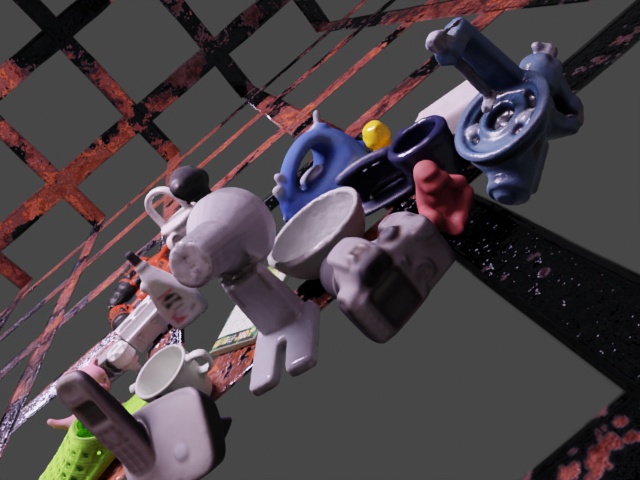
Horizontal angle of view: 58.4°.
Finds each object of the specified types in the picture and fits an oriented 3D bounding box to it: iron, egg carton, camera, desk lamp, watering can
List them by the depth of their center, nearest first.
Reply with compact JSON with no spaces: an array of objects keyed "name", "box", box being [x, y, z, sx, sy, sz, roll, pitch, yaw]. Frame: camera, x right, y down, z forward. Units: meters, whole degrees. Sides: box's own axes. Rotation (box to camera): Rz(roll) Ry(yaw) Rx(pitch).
[{"name":"camera","box":[0.059,0.029,0.679,0.143,0.101,0.136,-47,23,-15]},{"name":"desk lamp","box":[-0.097,0.051,0.741,0.118,0.214,0.203,-34,24,17]},{"name":"egg carton","box":[0.213,-0.182,0.861,0.150,0.069,0.107,-34,24,16]},{"name":"iron","box":[-0.015,-0.106,0.989,0.118,0.142,0.259,-16,34,46]},{"name":"watering can","box":[-0.297,-0.039,1.248,0.101,0.194,0.172,-38,23,8]}]

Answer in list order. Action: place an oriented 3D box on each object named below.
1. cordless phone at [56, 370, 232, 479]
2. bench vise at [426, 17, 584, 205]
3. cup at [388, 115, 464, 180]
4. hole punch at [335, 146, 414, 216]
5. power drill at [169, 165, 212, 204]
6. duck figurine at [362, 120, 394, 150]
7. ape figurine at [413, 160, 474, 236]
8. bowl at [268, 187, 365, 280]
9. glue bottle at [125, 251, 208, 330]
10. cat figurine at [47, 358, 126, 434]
[{"name":"cordless phone","box":[-0.208,0.209,0.667,0.147,0.185,0.094,-32,24,21]},{"name":"bench vise","box":[0.205,-0.177,0.667,0.121,0.220,0.207,-21,30,39]},{"name":"cup","box":[0.151,-0.114,0.802,0.091,0.095,0.117,-40,23,3]},{"name":"hole punch","box":[0.085,-0.107,0.899,0.108,0.091,0.101,-29,25,26]},{"name":"power drill","box":[-0.223,-0.070,1.168,0.075,0.209,0.229,-40,23,2]},{"name":"duck figurine","box":[0.109,-0.164,0.971,0.077,0.086,0.104,-45,23,-8]},{"name":"ape figurine","box":[0.147,-0.059,0.712,0.078,0.092,0.076,-40,23,3]},{"name":"bowl","box":[0.008,0.003,0.843,0.167,0.075,0.167,-34,24,17]},{"name":"glue bottle","box":[-0.286,0.084,1.033,0.078,0.173,0.037,-40,23,3]},{"name":"cat figurine","box":[-0.384,0.263,0.936,0.067,0.118,0.128,-8,39,53]}]
